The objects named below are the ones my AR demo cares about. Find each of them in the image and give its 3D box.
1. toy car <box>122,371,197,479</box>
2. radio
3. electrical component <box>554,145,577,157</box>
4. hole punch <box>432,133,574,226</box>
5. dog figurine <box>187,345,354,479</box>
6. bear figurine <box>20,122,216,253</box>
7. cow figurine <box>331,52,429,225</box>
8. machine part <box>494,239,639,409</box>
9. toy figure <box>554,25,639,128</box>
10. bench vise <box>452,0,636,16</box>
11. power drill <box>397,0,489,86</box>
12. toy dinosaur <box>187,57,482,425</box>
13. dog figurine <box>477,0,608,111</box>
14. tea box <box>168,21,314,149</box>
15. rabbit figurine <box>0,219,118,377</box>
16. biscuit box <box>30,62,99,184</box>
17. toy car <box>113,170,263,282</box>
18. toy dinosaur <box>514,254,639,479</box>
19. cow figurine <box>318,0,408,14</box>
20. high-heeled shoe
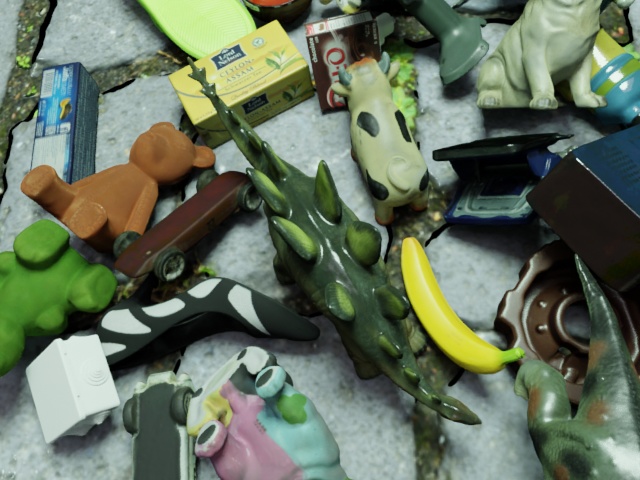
[{"bbox_3d":[-0.163,0.239,0.561,0.074,0.056,0.202,-13,65,9],"label":"toy car"},{"bbox_3d":[0.328,-0.044,0.543,0.229,0.073,0.131,-21,65,-35],"label":"radio"},{"bbox_3d":[0.293,-0.057,0.623,0.078,0.045,0.102,12,70,14],"label":"electrical component"},{"bbox_3d":[0.202,-0.071,0.605,0.116,0.142,0.092,-23,105,-39],"label":"hole punch"},{"bbox_3d":[-0.022,0.223,0.528,0.108,0.192,0.219,-41,103,-13],"label":"dog figurine"},{"bbox_3d":[-0.232,-0.080,0.659,0.120,0.132,0.196,38,76,14],"label":"bear figurine"},{"bbox_3d":[0.070,-0.130,0.642,0.085,0.127,0.195,-17,69,-2],"label":"cow figurine"},{"bbox_3d":[0.274,0.089,0.561,0.179,0.056,0.179,-3,69,7],"label":"machine part"},{"bbox_3d":[0.342,-0.203,0.652,0.082,0.089,0.180,-24,62,-18],"label":"toy figure"},{"bbox_3d":[0.279,-0.353,0.669,0.241,0.223,0.129,43,77,9],"label":"bench vise"},{"bbox_3d":[0.111,-0.287,0.655,0.207,0.086,0.232,33,43,-18],"label":"power drill"},{"bbox_3d":[-0.001,-0.002,0.561,0.105,0.198,0.472,-37,69,-11],"label":"toy dinosaur"},{"bbox_3d":[0.248,-0.247,0.613,0.121,0.173,0.190,-11,106,-32],"label":"dog figurine"},{"bbox_3d":[-0.105,-0.210,0.731,0.170,0.068,0.098,-31,67,-4],"label":"tea box"},{"bbox_3d":[-0.347,0.077,0.598,0.159,0.121,0.170,-14,34,34],"label":"rabbit figurine"},{"bbox_3d":[-0.350,-0.147,0.742,0.059,0.062,0.202,-9,66,5],"label":"biscuit box"},{"bbox_3d":[-0.152,-0.018,0.637,0.089,0.053,0.202,19,49,29],"label":"toy car"},{"bbox_3d":[0.225,0.219,0.413,0.131,0.192,0.404,-4,92,-4],"label":"toy dinosaur"},{"bbox_3d":[0.081,-0.357,0.766,0.167,0.068,0.098,-27,92,-2],"label":"cow figurine"},{"bbox_3d":[-0.134,0.113,0.598,0.249,0.086,0.145,17,75,19],"label":"high-heeled shoe"}]
